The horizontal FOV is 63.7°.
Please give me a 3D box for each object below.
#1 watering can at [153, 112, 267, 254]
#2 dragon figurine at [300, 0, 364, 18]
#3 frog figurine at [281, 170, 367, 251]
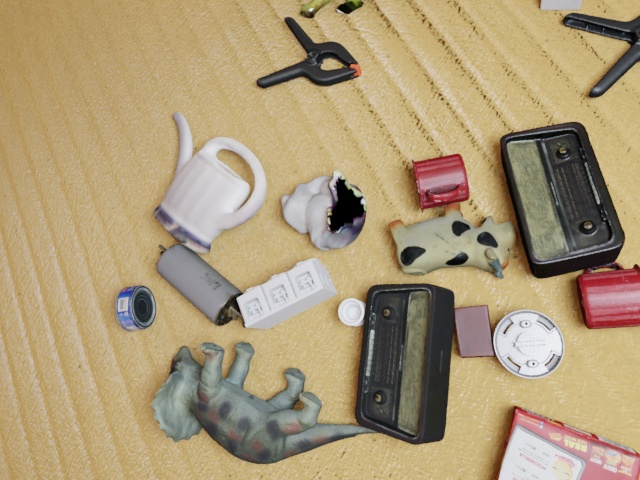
[{"bbox_3d":[-0.244,-0.115,1.018,0.352,0.102,0.224,36,90,36],"label":"watering can"},{"bbox_3d":[0.066,-0.587,1.041,0.410,0.120,0.247,-1,68,17],"label":"dragon figurine"},{"bbox_3d":[0.003,-0.047,0.929,0.158,0.123,0.138,-17,78,52],"label":"frog figurine"}]
